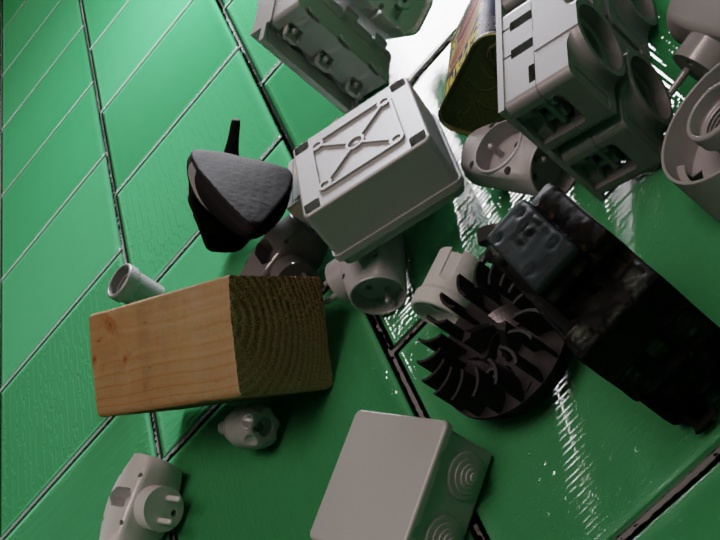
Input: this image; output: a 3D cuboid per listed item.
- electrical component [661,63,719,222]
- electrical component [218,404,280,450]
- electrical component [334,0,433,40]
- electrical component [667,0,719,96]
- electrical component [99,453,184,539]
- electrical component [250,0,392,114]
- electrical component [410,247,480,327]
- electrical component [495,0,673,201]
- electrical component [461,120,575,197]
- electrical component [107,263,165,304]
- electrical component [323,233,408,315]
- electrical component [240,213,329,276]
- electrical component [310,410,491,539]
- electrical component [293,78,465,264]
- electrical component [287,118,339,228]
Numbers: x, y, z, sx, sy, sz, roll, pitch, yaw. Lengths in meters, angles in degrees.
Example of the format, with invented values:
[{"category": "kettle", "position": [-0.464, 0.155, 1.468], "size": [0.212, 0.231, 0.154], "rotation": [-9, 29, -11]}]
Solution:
[{"category": "electrical component", "position": [0.222, -0.075, 0.607], "size": [0.099, 0.064, 0.099], "rotation": [-50, 22, 28]}, {"category": "electrical component", "position": [-0.092, 0.124, 0.848], "size": [0.061, 0.035, 0.035], "rotation": [-12, 53, 51]}, {"category": "electrical component", "position": [0.011, -0.256, 0.986], "size": [0.059, 0.095, 0.053], "rotation": [8, 68, 55]}, {"category": "electrical component", "position": [0.220, -0.138, 0.661], "size": [0.079, 0.043, 0.077], "rotation": [-54, 33, 3]}, {"category": "electrical component", "position": [-0.171, 0.194, 0.881], "size": [0.079, 0.043, 0.077], "rotation": [-8, 56, 50]}, {"category": "electrical component", "position": [-0.032, -0.205, 0.974], "size": [0.063, 0.121, 0.078], "rotation": [-25, 44, 36]}, {"category": "electrical component", "position": [0.062, 0.012, 0.742], "size": [0.040, 0.040, 0.046], "rotation": [-4, 54, 51]}, {"category": "electrical component", "position": [0.147, -0.155, 0.713], "size": [0.060, 0.105, 0.186], "rotation": [-29, 42, 36]}, {"category": "electrical component", "position": [0.118, -0.091, 0.751], "size": [0.077, 0.044, 0.079], "rotation": [19, 79, 57]}, {"category": "electrical component", "position": [-0.230, 0.021, 1.106], "size": [0.040, 0.046, 0.040], "rotation": [-33, 39, 32]}, {"category": "electrical component", "position": [0.000, 0.000, 0.828], "size": [0.079, 0.043, 0.077], "rotation": [-34, 39, 31]}, {"category": "electrical component", "position": [-0.059, 0.002, 0.903], "size": [0.077, 0.043, 0.079], "rotation": [-52, 33, 7]}, {"category": "electrical component", "position": [0.026, 0.139, 0.667], "size": [0.100, 0.048, 0.099], "rotation": [-2, 60, 52]}, {"category": "electrical component", "position": [0.011, -0.075, 0.795], "size": [0.109, 0.056, 0.108], "rotation": [-32, 32, 12]}, {"category": "electrical component", "position": [-0.023, -0.076, 0.907], "size": [0.096, 0.061, 0.061], "rotation": [-34, 39, 31]}]
